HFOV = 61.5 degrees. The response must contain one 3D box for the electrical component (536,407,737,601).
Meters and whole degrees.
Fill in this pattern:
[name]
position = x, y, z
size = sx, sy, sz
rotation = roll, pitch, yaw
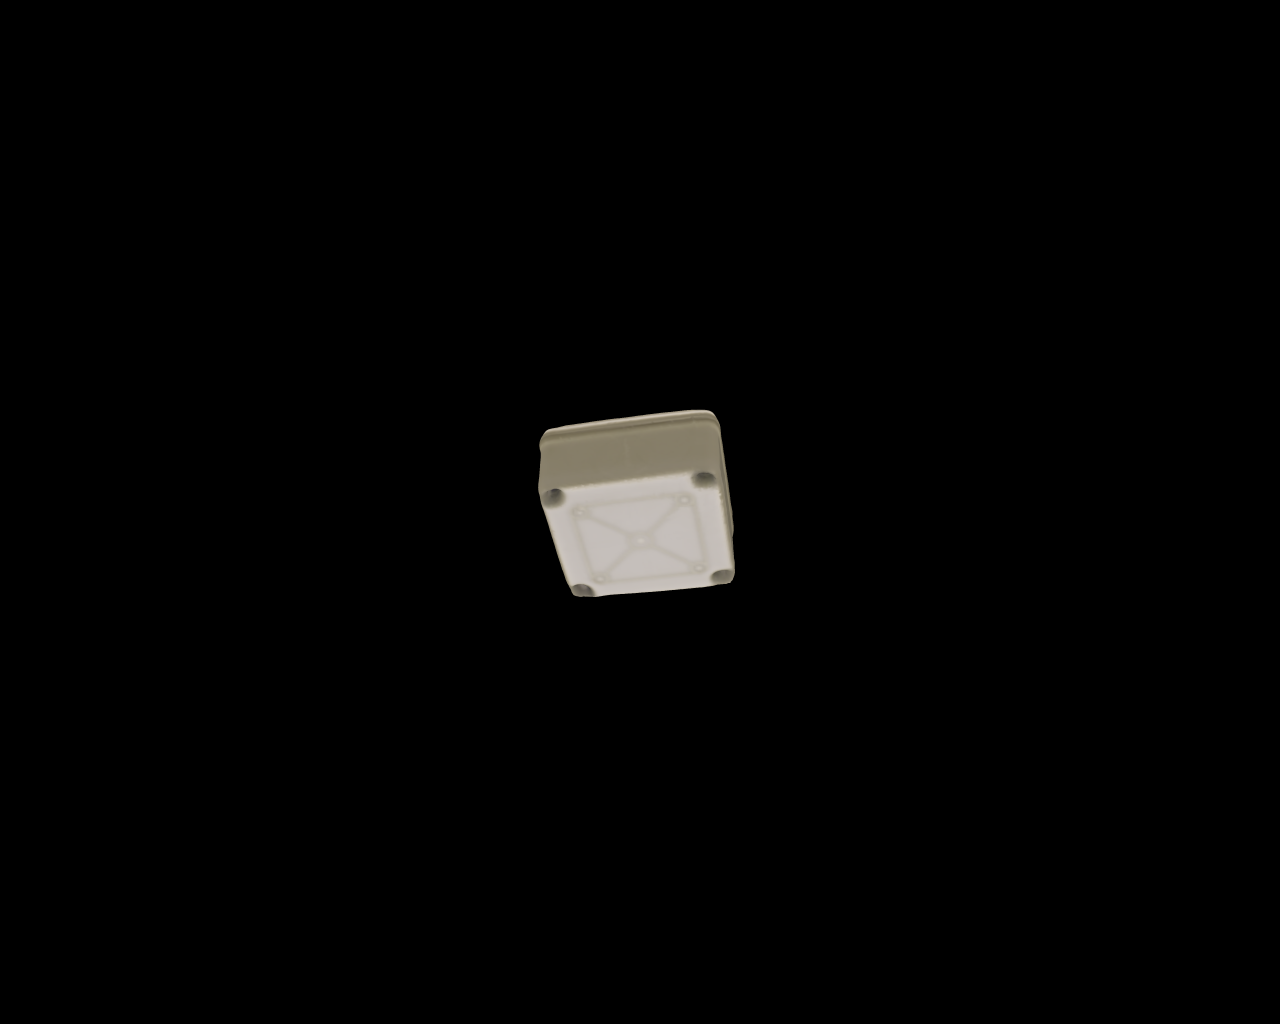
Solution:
[electrical component]
position = 0.001, -0.003, 0.650
size = 0.109, 0.056, 0.108
rotation = -6, -43, 7
